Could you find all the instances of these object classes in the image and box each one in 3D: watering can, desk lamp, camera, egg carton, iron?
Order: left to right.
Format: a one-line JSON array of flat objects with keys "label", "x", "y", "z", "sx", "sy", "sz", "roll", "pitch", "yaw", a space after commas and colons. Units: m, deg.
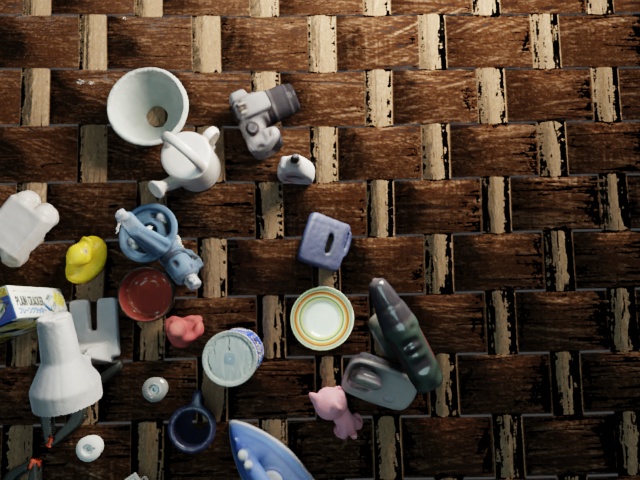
[{"label": "egg carton", "x": -0.613, "y": -0.024, "z": 1.173, "sx": 0.107, "sy": 0.069, "sz": 0.150, "roll": 35, "pitch": 84, "yaw": 3}, {"label": "desk lamp", "x": -0.463, "y": 0.212, "z": 1.079, "sx": 0.118, "sy": 0.213, "sz": 0.203, "roll": -6, "pitch": 84, "yaw": -1}, {"label": "watering can", "x": -0.264, "y": -0.155, "z": 1.132, "sx": 0.101, "sy": 0.194, "sz": 0.173, "roll": 18, "pitch": 84, "yaw": 1}, {"label": "iron", "x": -0.100, "y": 0.462, "z": 1.097, "sx": 0.119, "sy": 0.141, "sz": 0.258, "roll": -41, "pitch": 86, "yaw": -5}, {"label": "camera", "x": -0.107, "y": -0.262, "z": 1.193, "sx": 0.137, "sy": 0.101, "sz": 0.143, "roll": -24, "pitch": 85, "yaw": -3}]

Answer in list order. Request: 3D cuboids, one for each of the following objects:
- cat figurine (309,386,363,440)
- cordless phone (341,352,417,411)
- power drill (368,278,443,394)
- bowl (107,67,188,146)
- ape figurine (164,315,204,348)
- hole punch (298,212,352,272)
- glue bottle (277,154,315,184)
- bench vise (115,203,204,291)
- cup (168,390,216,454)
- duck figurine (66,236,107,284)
[{"label": "cat figurine", "x": 0.033, "y": 0.337, "z": 1.124, "sx": 0.067, "sy": 0.117, "sz": 0.128, "roll": -36, "pitch": 86, "yaw": -4}, {"label": "cordless phone", "x": 0.119, "y": 0.280, "z": 1.099, "sx": 0.147, "sy": 0.185, "sz": 0.094, "roll": 17, "pitch": 84, "yaw": 1}, {"label": "power drill", "x": 0.149, "y": 0.178, "z": 1.098, "sx": 0.075, "sy": 0.208, "sz": 0.229, "roll": -30, "pitch": 85, "yaw": -4}, {"label": "bowl", "x": -0.353, "y": -0.270, "z": 1.202, "sx": 0.167, "sy": 0.074, "sz": 0.167, "roll": 0, "pitch": 84, "yaw": -1}, {"label": "ape figurine", "x": -0.278, "y": 0.180, "z": 1.147, "sx": 0.078, "sy": 0.092, "sz": 0.076, "roll": 31, "pitch": 84, "yaw": 2}, {"label": "hole punch", "x": 0.011, "y": 0.004, "z": 1.173, "sx": 0.101, "sy": 0.091, "sz": 0.109, "roll": 16, "pitch": 84, "yaw": 1}, {"label": "glue bottle", "x": -0.049, "y": -0.147, "z": 1.146, "sx": 0.078, "sy": 0.173, "sz": 0.037, "roll": 3, "pitch": 84, "yaw": 0}, {"label": "bench vise", "x": -0.304, "y": 0.002, "z": 1.102, "sx": 0.207, "sy": 0.219, "sz": 0.121, "roll": 30, "pitch": 84, "yaw": 2}, {"label": "cup", "x": -0.242, "y": 0.350, "z": 1.129, "sx": 0.091, "sy": 0.095, "sz": 0.118, "roll": 7, "pitch": 84, "yaw": 0}, {"label": "duck figurine", "x": -0.485, "y": 0.038, "z": 1.161, "sx": 0.077, "sy": 0.086, "sz": 0.105, "roll": 28, "pitch": 84, "yaw": 2}]
